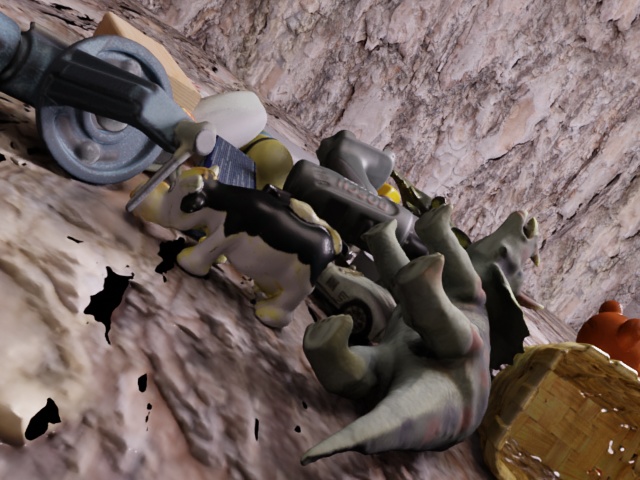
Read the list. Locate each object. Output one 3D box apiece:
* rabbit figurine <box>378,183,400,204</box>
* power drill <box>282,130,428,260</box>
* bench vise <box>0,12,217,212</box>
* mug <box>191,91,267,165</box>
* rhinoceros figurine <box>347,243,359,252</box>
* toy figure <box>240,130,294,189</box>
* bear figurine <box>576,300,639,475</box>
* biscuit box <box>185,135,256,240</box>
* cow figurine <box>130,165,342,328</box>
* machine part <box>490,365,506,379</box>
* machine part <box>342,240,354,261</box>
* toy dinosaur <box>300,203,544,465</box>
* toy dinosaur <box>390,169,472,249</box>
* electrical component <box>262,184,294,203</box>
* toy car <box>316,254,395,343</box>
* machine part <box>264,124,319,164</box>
[{"bbox_3d":[0.075,-0.069,1.059,0.162,0.122,0.173,49,-3,35],"label":"rabbit figurine"},{"bbox_3d":[0.065,-0.048,0.672,0.232,0.086,0.207,22,35,-13],"label":"power drill"},{"bbox_3d":[-0.179,-0.115,0.403,0.241,0.129,0.223,24,-16,32],"label":"bench vise"},{"bbox_3d":[-0.127,-0.146,0.714,0.081,0.107,0.109,56,-24,13],"label":"mug"},{"bbox_3d":[0.009,-0.053,0.861,0.190,0.073,0.112,27,17,-41],"label":"rhinoceros figurine"},{"bbox_3d":[-0.091,-0.120,0.786,0.082,0.089,0.180,27,18,-20],"label":"toy figure"},{"bbox_3d":[0.346,0.183,0.667,0.132,0.196,0.120,38,10,0],"label":"bear figurine"},{"bbox_3d":[-0.107,-0.056,0.576,0.063,0.059,0.203,33,14,-17],"label":"biscuit box"},{"bbox_3d":[-0.069,-0.013,0.442,0.167,0.098,0.068,36,19,-9],"label":"cow figurine"},{"bbox_3d":[0.188,0.153,0.660,0.179,0.056,0.179,37,11,-9],"label":"machine part"},{"bbox_3d":[-0.002,-0.002,0.735,0.084,0.039,0.139,51,14,17],"label":"machine part"},{"bbox_3d":[0.099,0.091,0.454,0.192,0.131,0.405,55,37,-11],"label":"toy dinosaur"},{"bbox_3d":[0.240,0.033,1.033,0.471,0.105,0.198,57,2,9],"label":"toy dinosaur"},{"bbox_3d":[-0.030,0.005,0.538,0.119,0.075,0.047,41,11,35],"label":"electrical component"},{"bbox_3d":[0.019,0.041,0.585,0.202,0.056,0.073,44,13,29],"label":"toy car"},{"bbox_3d":[-0.074,-0.144,0.946,0.243,0.079,0.079,29,15,-31],"label":"machine part"}]
